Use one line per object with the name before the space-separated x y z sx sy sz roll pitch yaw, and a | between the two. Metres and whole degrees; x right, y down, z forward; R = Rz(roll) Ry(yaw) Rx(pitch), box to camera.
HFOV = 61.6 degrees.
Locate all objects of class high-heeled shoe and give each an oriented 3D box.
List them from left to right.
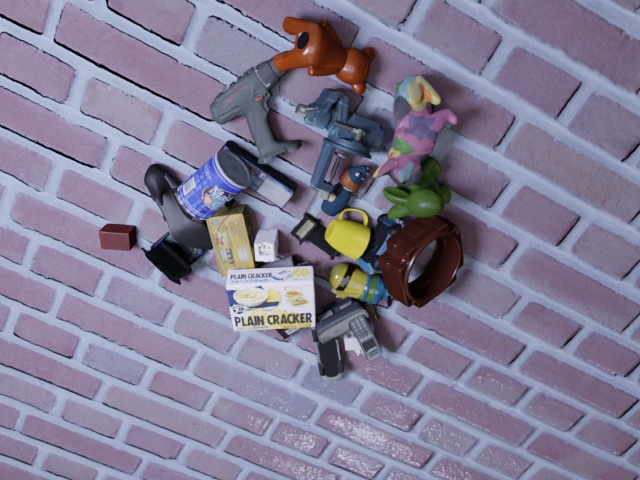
high-heeled shoe | -0.353 -0.080 1.354 0.086 0.145 0.248 -28 138 5

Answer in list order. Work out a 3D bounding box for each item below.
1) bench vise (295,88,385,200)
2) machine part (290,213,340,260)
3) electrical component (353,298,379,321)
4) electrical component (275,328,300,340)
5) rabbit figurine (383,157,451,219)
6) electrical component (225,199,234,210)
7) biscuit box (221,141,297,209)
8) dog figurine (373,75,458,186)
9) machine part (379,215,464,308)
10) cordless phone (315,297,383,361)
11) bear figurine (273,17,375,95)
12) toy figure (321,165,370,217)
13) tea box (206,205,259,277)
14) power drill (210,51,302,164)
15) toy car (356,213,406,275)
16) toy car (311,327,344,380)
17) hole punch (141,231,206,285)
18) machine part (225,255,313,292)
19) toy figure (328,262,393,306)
bench vise | 0.029 -0.210 1.218 0.223 0.129 0.240 10 107 -35
machine part | -0.003 -0.004 1.381 0.139 0.039 0.084 34 103 -11
electrical component | 0.124 0.187 1.474 0.063 0.021 0.093 -18 112 10
electrical component | -0.092 0.188 1.462 0.115 0.058 0.134 -33 110 14
rabbit figurine | 0.228 -0.108 1.249 0.159 0.170 0.121 -12 114 7
electrical component | -0.262 -0.129 1.324 0.119 0.048 0.074 19 114 -6
biscuit box | -0.156 -0.159 1.298 0.202 0.063 0.059 33 113 -12
dog figurine | 0.188 -0.230 1.194 0.219 0.108 0.191 -43 97 2
machine part | 0.252 0.052 1.309 0.201 0.087 0.201 -34 132 -18
cordless phone | 0.078 0.260 1.435 0.147 0.089 0.184 -29 108 -3
bear figurine | 0.018 -0.395 1.160 0.195 0.132 0.120 8 96 -47
toy figure | 0.060 -0.125 1.306 0.058 0.064 0.154 36 113 -4
tea box | -0.221 0.002 1.373 0.098 0.068 0.169 -6 114 4
power drill | -0.120 -0.289 1.228 0.232 0.086 0.207 -24 117 12
toy car | 0.171 0.016 1.357 0.103 0.109 0.161 24 104 -35
toy car | 0.022 0.308 1.515 0.074 0.056 0.201 -10 111 0
hole punch | -0.376 0.035 1.395 0.116 0.092 0.142 -24 119 42
machine part | -0.133 0.101 1.412 0.243 0.079 0.079 -21 113 11
toy figure | 0.110 0.115 1.409 0.180 0.082 0.089 13 96 4
